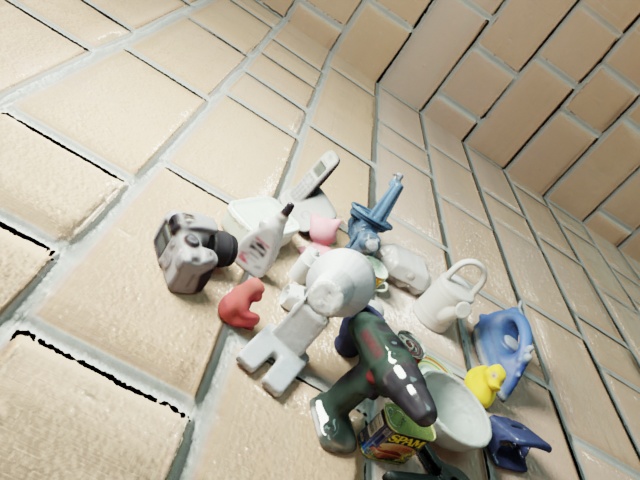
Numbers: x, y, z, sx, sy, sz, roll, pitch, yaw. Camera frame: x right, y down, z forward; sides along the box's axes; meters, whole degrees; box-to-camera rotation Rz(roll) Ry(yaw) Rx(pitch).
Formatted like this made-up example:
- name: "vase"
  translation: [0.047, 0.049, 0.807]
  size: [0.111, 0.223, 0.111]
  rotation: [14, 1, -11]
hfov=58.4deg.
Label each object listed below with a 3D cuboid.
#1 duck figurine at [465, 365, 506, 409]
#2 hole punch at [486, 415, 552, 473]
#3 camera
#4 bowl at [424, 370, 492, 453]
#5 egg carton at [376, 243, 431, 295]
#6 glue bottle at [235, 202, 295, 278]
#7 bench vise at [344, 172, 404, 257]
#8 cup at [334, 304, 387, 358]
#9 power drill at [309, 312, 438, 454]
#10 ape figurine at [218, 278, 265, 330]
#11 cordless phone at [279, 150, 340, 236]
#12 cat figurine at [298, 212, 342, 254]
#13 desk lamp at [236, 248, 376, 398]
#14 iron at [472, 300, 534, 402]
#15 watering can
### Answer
- name: "duck figurine"
  translation: [0.371, 0.307, 1.258]
  size: [0.077, 0.086, 0.104]
  rotation: [33, 28, -7]
- name: "hole punch"
  translation: [0.385, 0.393, 1.138]
  size: [0.109, 0.091, 0.101]
  rotation: [21, 31, -28]
- name: "camera"
  translation: [-0.207, 0.014, 1.015]
  size: [0.137, 0.100, 0.143]
  rotation: [12, 37, -40]
- name: "bowl"
  translation: [0.234, 0.332, 1.072]
  size: [0.168, 0.074, 0.167]
  rotation: [28, 29, -17]
- name: "egg carton"
  translation: [0.210, 0.074, 1.444]
  size: [0.151, 0.069, 0.107]
  rotation: [27, 29, -19]
- name: "glue bottle"
  translation: [-0.098, -0.008, 1.097]
  size: [0.078, 0.173, 0.037]
  rotation: [36, 27, -2]
- name: "bench vise"
  translation: [0.147, -0.049, 1.395]
  size: [0.122, 0.219, 0.207]
  rotation: [20, 32, -30]
- name: "cup"
  translation: [0.063, 0.170, 1.099]
  size: [0.092, 0.095, 0.117]
  rotation: [8, 39, -43]
- name: "power drill"
  translation: [0.075, 0.236, 0.889]
  size: [0.076, 0.208, 0.229]
  rotation: [18, 33, -32]
- name: "ape figurine"
  translation: [-0.127, 0.103, 0.982]
  size: [0.076, 0.092, 0.077]
  rotation: [23, 31, -25]
- name: "cordless phone"
  translation: [-0.002, -0.111, 1.354]
  size: [0.094, 0.185, 0.147]
  rotation: [5, 41, -45]
- name: "cat figurine"
  translation: [0.012, 0.005, 1.266]
  size: [0.067, 0.117, 0.127]
  rotation: [9, 39, -42]
- name: "desk lamp"
  translation: [-0.009, 0.124, 0.956]
  size: [0.118, 0.213, 0.204]
  rotation: [40, 28, 5]
- name: "iron"
  translation: [0.463, 0.257, 1.381]
  size: [0.119, 0.141, 0.258]
  rotation: [31, 28, -12]
- name: "watering can"
  translation: [0.319, 0.128, 1.354]
  size: [0.101, 0.194, 0.172]
  rotation: [18, 33, -32]
